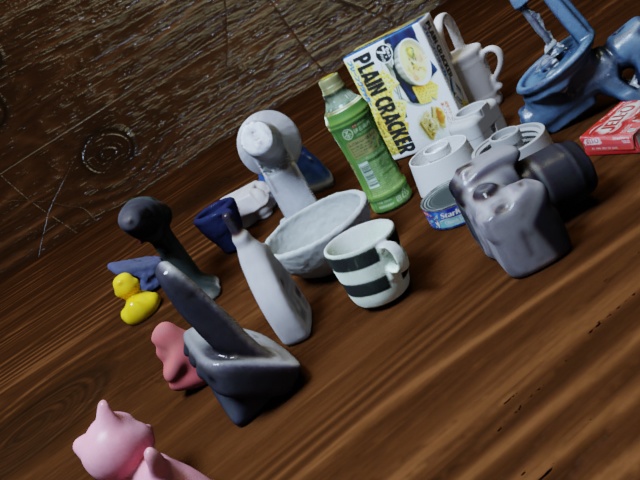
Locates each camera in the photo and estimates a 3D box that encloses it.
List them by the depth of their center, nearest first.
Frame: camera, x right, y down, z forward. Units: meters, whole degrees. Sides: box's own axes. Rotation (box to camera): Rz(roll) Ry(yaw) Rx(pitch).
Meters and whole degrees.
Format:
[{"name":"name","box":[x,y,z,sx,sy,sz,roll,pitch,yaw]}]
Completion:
[{"name":"camera","box":[0.216,-0.052,0.597,0.136,0.101,0.143,-28,20,7]}]

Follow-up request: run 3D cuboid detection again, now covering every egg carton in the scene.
[{"name":"egg carton","box":[-0.168,-0.068,1.238,0.150,0.069,0.107,-25,20,14]}]

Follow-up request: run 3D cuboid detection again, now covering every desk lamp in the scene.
[{"name":"desk lamp","box":[-0.068,-0.122,1.010,0.118,0.214,0.203,-29,20,6]}]

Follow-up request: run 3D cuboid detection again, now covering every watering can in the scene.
[{"name":"watering can","box":[0.252,-0.325,1.072,0.172,0.194,0.101,-23,21,21]}]

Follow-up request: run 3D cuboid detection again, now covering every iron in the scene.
[{"name":"iron","box":[-0.066,-0.177,1.248,0.119,0.142,0.257,-38,21,-21]}]

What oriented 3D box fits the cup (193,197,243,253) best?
[{"name":"cup","box":[-0.177,-0.023,1.105,0.092,0.095,0.117,-40,22,-25]}]

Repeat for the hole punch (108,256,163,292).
[{"name":"hole punch","box":[-0.372,0.063,1.182,0.101,0.091,0.108,-39,21,-21]}]

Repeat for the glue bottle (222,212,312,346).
[{"name":"glue bottle","box":[-0.065,0.039,0.675,0.037,0.173,0.078,-26,20,13]}]

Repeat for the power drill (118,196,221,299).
[{"name":"power drill","box":[-0.250,0.016,0.945,0.075,0.209,0.229,-32,20,-4]}]

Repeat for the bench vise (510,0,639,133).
[{"name":"bench vise","box":[0.346,-0.275,0.776,0.207,0.220,0.121,-28,20,8]}]

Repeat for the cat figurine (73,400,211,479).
[{"name":"cat figurine","box":[-0.166,0.198,0.516,0.127,0.118,0.067,-7,30,48]}]

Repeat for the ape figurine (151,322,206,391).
[{"name":"ape figurine","box":[-0.172,0.139,0.707,0.076,0.092,0.078,-17,24,33]}]

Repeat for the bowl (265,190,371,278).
[{"name":"bowl","box":[0.007,0.003,0.805,0.167,0.075,0.167,-27,20,11]}]

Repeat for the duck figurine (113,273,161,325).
[{"name":"duck figurine","box":[-0.348,0.102,1.059,0.077,0.086,0.104,-33,20,-6]}]

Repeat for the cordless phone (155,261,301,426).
[{"name":"cordless phone","box":[-0.113,0.087,0.607,0.094,0.185,0.147,-38,21,-19]}]
